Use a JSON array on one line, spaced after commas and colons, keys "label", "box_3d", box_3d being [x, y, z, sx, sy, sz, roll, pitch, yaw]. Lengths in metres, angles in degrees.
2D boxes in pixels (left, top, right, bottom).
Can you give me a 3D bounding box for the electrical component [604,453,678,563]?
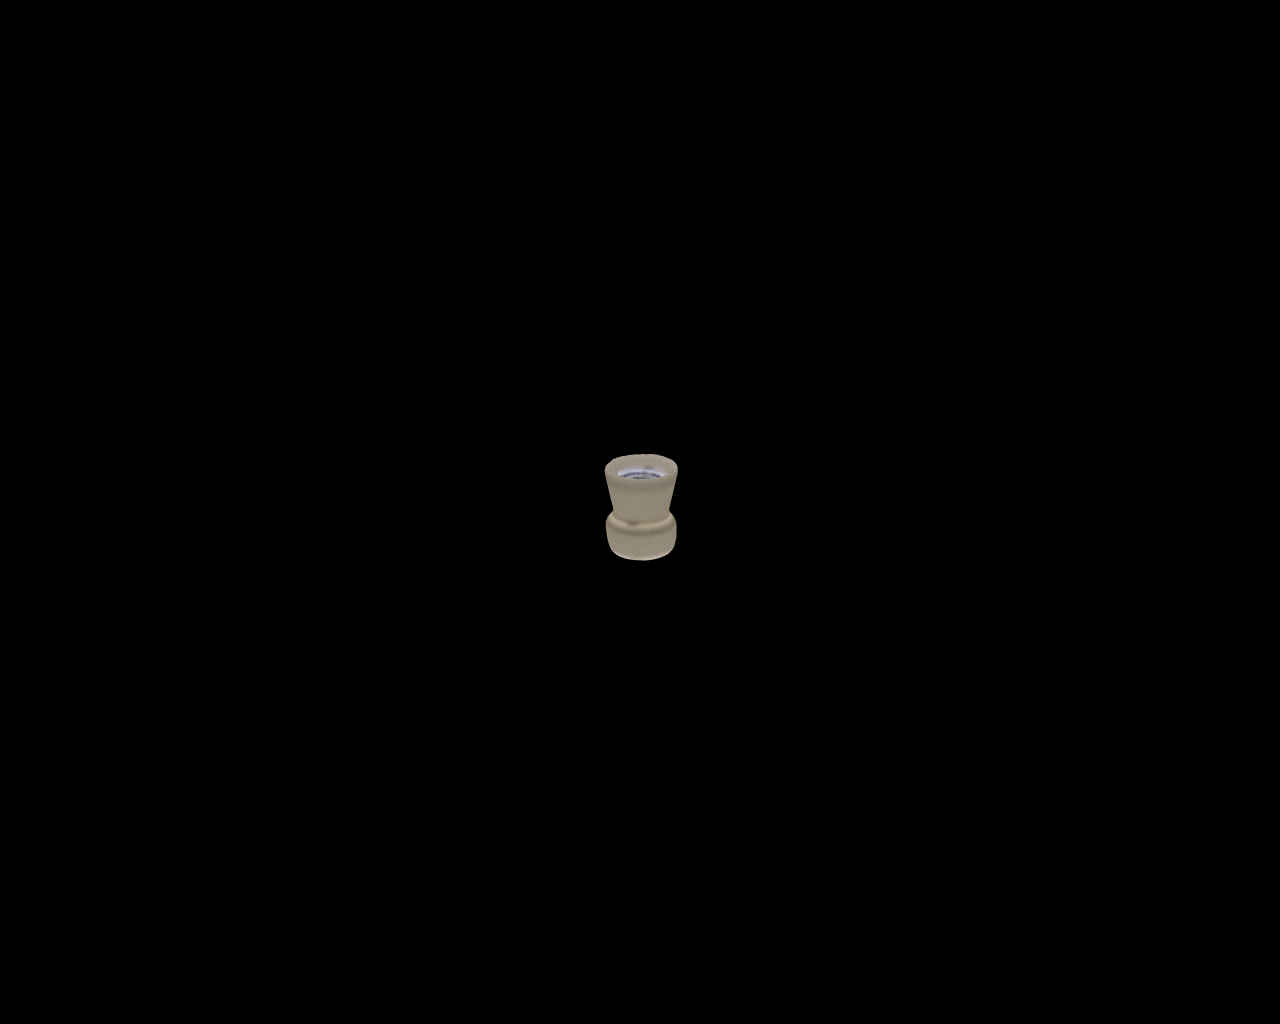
[{"label": "electrical component", "box_3d": [0.001, -0.003, 0.650, 0.045, 0.055, 0.045, 0, 23, 0]}]
